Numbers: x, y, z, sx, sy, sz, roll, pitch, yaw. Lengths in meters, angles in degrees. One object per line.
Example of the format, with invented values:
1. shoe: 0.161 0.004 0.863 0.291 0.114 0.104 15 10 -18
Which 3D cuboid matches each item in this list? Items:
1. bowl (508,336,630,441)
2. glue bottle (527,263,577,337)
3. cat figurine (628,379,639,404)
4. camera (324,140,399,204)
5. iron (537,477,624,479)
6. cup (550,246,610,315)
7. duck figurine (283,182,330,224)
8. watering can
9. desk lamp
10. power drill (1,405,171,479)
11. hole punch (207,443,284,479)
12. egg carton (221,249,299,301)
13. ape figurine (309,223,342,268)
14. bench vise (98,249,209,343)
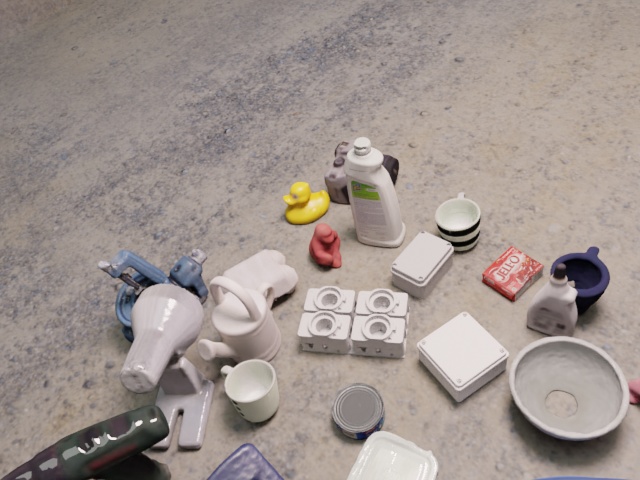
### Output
1. bowl: 0.374 0.236 0.873 0.167 0.075 0.167 -7 48 8
2. glue bottle: 0.382 0.095 0.929 0.078 0.173 0.037 19 56 27
3. cat figurine: 0.503 0.232 0.816 0.067 0.118 0.127 -18 48 -2
4. camera: 0.096 -0.157 1.267 0.136 0.101 0.143 13 54 23
5. iron: 0.325 0.347 0.741 0.257 0.142 0.118 0 49 13
6. cup: 0.445 0.074 0.985 0.091 0.095 0.118 24 58 30
7. duck figurine: -0.033 -0.091 1.250 0.104 0.086 0.077 -21 48 -5
8. watering can: -0.140 0.139 1.000 0.100 0.194 0.173 3 50 16
9. desk lamp: -0.252 0.209 0.952 0.117 0.214 0.203 -5 48 9
10. power drill: -0.319 0.345 0.852 0.230 0.209 0.075 -31 49 -14
11. hole punch: -0.106 0.376 0.853 0.100 0.091 0.109 32 63 34
12. egg carton: -0.122 0.087 1.126 0.150 0.069 0.107 -30 49 -13
13. ape figurine: 0.011 0.004 1.152 0.076 0.092 0.078 21 57 28
14. bench vise: -0.320 0.071 1.086 0.121 0.220 0.208 16 55 26
